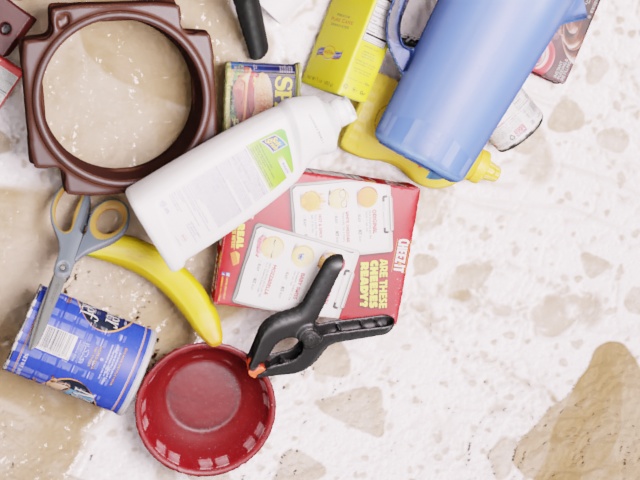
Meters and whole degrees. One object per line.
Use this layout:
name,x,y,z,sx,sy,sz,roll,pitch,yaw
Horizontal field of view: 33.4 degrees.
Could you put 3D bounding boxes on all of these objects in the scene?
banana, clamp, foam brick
banana,-0.184,0.046,1.202,0.198,0.037,0.069,31,67,-3
clamp,-0.003,0.103,1.190,0.172,0.039,0.120,-41,112,15
foam brick,-0.349,-0.238,1.130,0.078,0.051,0.053,36,93,-14
clamp,-0.101,-0.281,1.099,0.164,0.210,0.036,30,63,-6

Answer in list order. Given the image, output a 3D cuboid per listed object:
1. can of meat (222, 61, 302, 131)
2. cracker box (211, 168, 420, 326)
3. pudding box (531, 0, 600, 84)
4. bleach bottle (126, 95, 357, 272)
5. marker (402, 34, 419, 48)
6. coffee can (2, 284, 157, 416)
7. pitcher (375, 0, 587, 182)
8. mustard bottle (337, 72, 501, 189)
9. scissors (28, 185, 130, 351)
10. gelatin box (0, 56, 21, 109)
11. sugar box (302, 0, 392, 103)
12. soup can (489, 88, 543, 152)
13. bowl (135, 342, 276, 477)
can of meat,-0.066,-0.149,1.190,0.084,0.057,0.102,1,100,-7
cracker box,-0.008,0.001,1.219,0.213,0.072,0.164,7,100,-11
pudding box,0.260,-0.248,1.231,0.090,0.039,0.113,20,97,-12
bleach bottle,-0.072,-0.072,1.122,0.250,0.068,0.102,-30,120,-5
marker,0.104,-0.224,1.221,0.121,0.020,0.020,11,98,-11
coffee can,-0.265,0.122,1.183,0.140,0.103,0.103,24,96,-12
pitcher,0.149,-0.193,1.119,0.144,0.149,0.243,23,98,-47
mustard bottle,0.122,-0.113,1.224,0.191,0.058,0.096,23,90,-13
scissors,-0.258,0.027,1.156,0.096,0.016,0.202,4,65,-11
gelatin box,-0.374,-0.166,1.151,0.073,0.030,0.089,34,93,-15
sugar box,0.045,-0.243,1.168,0.048,0.093,0.176,15,98,-32
soup can,0.200,-0.160,1.223,0.068,0.068,0.102,-42,104,0
bowl,-0.134,0.190,1.241,0.162,0.055,0.162,-2,101,-9
